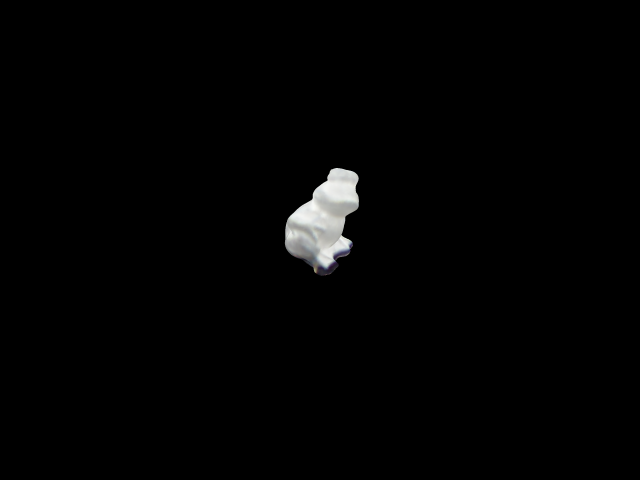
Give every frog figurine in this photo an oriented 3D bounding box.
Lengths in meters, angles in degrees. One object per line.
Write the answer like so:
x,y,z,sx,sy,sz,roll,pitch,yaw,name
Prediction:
0.003,-0.043,0.850,0.139,0.156,0.124,-23,33,-40,frog figurine
